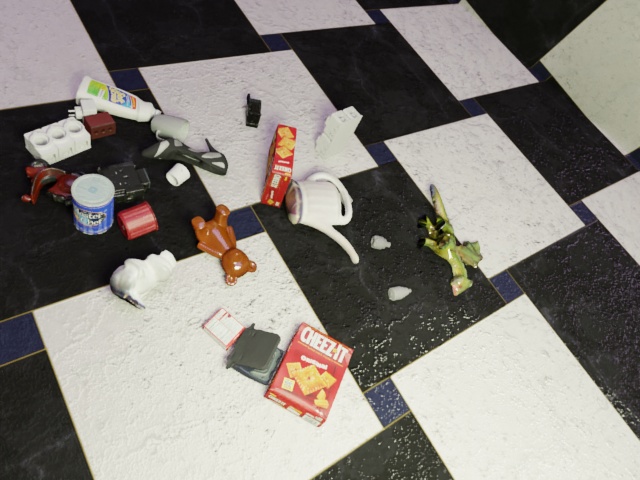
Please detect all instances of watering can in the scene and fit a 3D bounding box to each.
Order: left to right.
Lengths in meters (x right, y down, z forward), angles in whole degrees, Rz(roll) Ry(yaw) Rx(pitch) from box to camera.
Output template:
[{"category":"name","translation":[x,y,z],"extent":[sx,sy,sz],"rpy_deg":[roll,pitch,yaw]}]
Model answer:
[{"category":"watering can","translation":[0.005,-0.083,1.641],"extent":[0.224,0.102,0.355],"rpy_deg":[1,57,-21]}]

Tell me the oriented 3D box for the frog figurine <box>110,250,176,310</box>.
[{"category":"frog figurine","translation":[-0.449,0.085,1.308],"extent":[0.123,0.135,0.162],"rpy_deg":[17,67,25]}]

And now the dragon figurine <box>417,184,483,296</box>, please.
[{"category":"dragon figurine","translation":[0.469,0.001,1.801],"extent":[0.241,0.120,0.420],"rpy_deg":[30,50,-23]}]
